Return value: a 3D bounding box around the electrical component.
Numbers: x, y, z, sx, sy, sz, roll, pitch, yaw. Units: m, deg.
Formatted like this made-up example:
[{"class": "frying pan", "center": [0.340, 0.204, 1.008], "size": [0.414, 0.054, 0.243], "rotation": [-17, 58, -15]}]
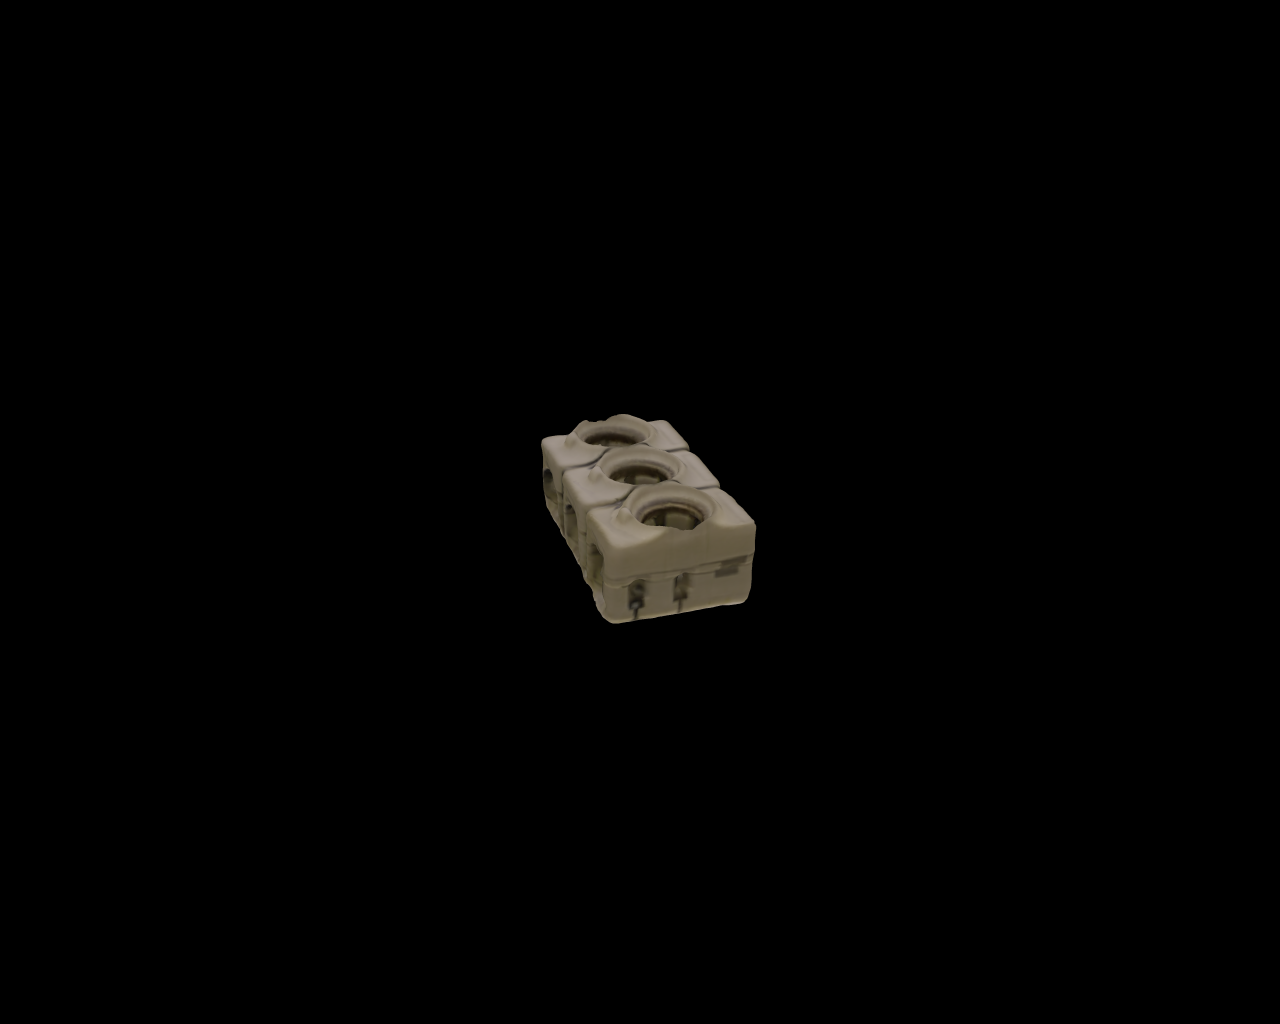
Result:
[{"class": "electrical component", "center": [0.001, -0.003, 0.650], "size": [0.090, 0.061, 0.150], "rotation": [-9, 30, -16]}]
